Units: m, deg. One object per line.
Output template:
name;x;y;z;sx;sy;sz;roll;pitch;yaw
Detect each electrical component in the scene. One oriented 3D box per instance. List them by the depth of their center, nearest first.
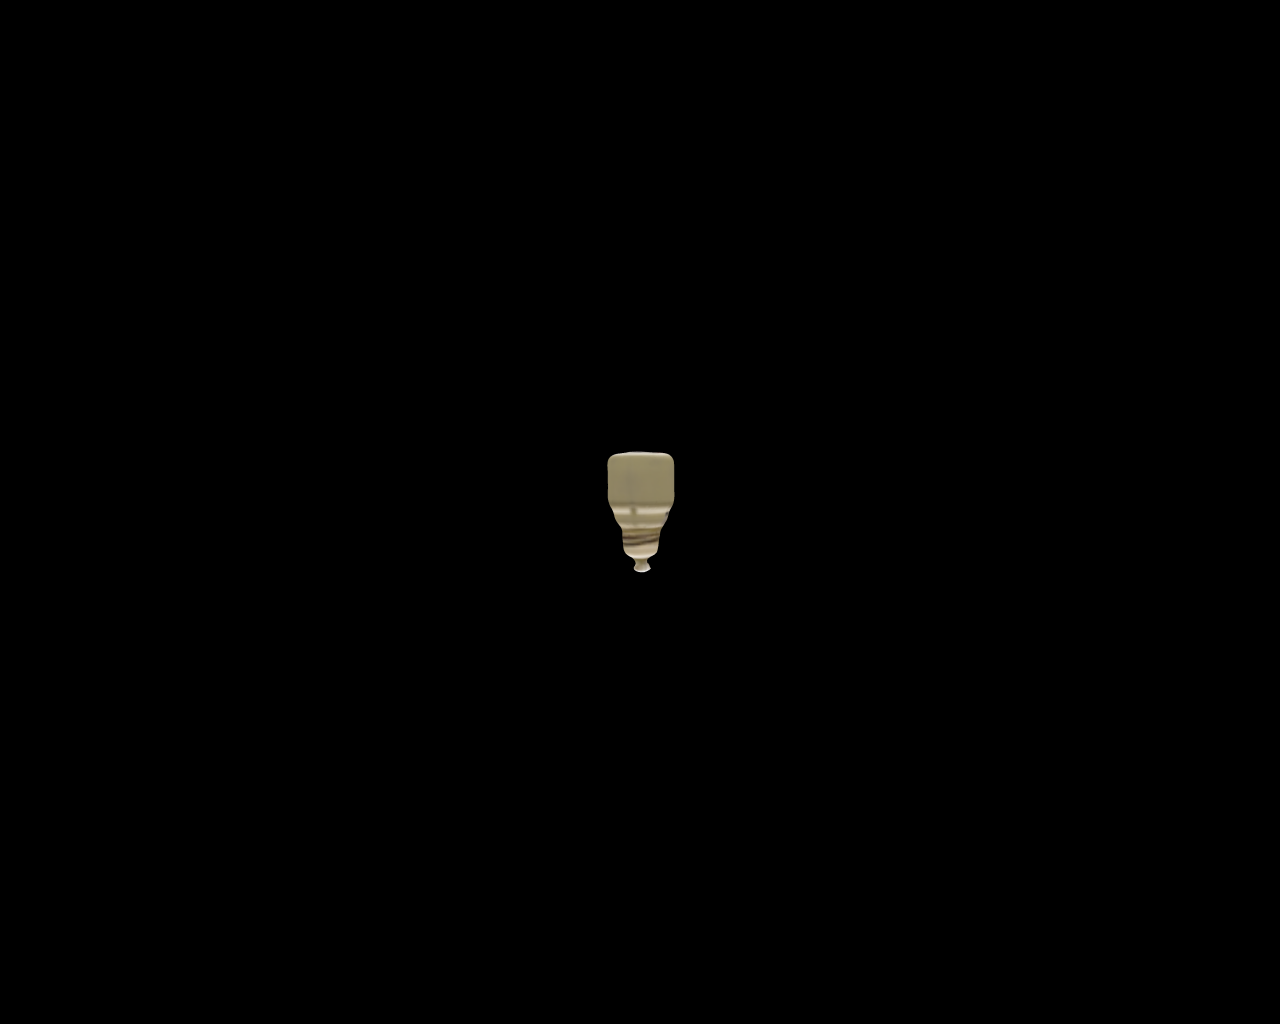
electrical component;0.001;-0.003;0.650;0.040;0.078;0.040;0;2;0
